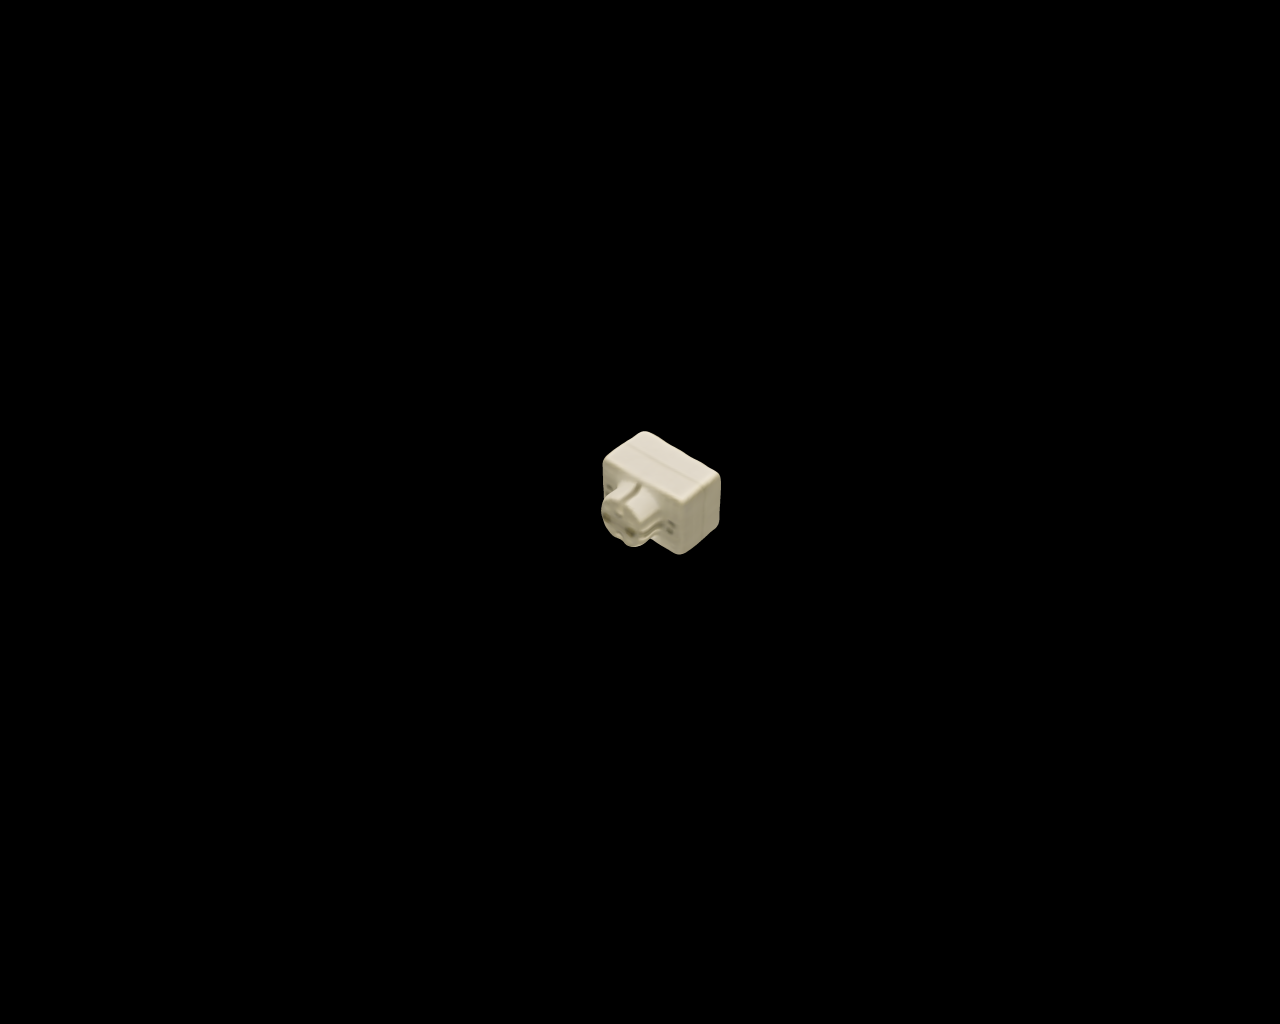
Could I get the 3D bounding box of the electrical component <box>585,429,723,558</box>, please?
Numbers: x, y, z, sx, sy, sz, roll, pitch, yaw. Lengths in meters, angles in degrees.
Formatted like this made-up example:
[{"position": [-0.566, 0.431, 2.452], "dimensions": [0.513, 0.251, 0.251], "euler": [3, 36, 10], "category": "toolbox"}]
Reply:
[{"position": [0.001, -0.003, 0.650], "dimensions": [0.066, 0.047, 0.077], "euler": [31, 51, 30], "category": "electrical component"}]
